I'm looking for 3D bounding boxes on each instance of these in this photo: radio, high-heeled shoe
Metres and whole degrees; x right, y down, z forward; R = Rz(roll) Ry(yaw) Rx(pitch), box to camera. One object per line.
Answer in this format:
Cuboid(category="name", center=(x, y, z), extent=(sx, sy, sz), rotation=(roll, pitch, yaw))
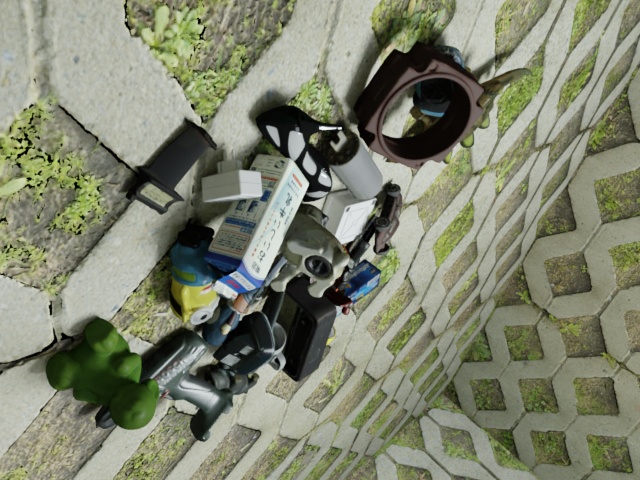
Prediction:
Cuboid(category="radio", center=(-0.049, 0.209, 1.235), extent=(0.073, 0.131, 0.229), rotation=(-26, 143, -41))
Cuboid(category="high-heeled shoe", center=(-0.051, -0.132, 0.919), extent=(0.145, 0.086, 0.248), rotation=(-3, 149, -17))

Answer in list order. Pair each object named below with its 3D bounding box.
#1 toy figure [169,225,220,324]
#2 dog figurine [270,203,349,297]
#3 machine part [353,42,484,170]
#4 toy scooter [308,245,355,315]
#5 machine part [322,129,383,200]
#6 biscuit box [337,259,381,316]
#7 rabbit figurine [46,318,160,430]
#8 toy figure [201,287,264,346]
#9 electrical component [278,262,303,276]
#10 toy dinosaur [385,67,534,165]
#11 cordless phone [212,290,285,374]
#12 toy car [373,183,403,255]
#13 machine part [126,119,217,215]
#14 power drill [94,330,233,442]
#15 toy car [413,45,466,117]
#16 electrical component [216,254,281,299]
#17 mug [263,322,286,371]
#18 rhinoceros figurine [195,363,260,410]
Cuboid(category="toy figure", center=(-0.207, 0.057, 0.887), extent=(0.082, 0.089, 0.180), rotation=(-16, 128, -29))
Cuboid(category="dog figurine", center=(-0.004, -0.006, 0.962), extent=(0.190, 0.173, 0.121), rotation=(-59, 149, -46))
Cuboid(category="machine part", center=(0.182, -0.239, 0.990), extent=(0.201, 0.087, 0.201), rotation=(17, 125, -32))
Cuboid(category="toy scooter", center=(0.031, 0.092, 1.211), extent=(0.075, 0.135, 0.183), rotation=(-13, 133, -46))
Cuboid(category="machine part", center=(0.066, -0.143, 1.048), extent=(0.079, 0.079, 0.243), rotation=(-50, 153, -1))
Cuboid(category="biscuit box", center=(0.070, 0.130, 1.386), extent=(0.203, 0.063, 0.059), rotation=(-32, 146, -31))
Cuboid(category="rabbit figurine", center=(-0.319, 0.236, 0.837), extent=(0.121, 0.170, 0.158), rotation=(-40, 149, -19))
Cuboid(category="toy figure", center=(-0.169, 0.137, 1.049), extent=(0.154, 0.064, 0.057), rotation=(-52, 144, 6))
Cuboid(category="electrical component", center=(-0.040, 0.030, 1.136), extent=(0.078, 0.045, 0.102), rotation=(11, 115, -28))
Cuboid(category="toy dinosaur", center=(0.338, -0.298, 1.239), extent=(0.471, 0.105, 0.198), rotation=(-35, 157, -10))
Cuboid(category="cordless phone", center=(-0.136, 0.177, 1.130), extent=(0.146, 0.088, 0.184), rotation=(-42, -160, 42))
Cuboid(category="toy car", center=(0.159, -0.048, 1.236), extent=(0.202, 0.053, 0.089), rotation=(-67, 163, -49))
Cuboid(category="machine part", center=(-0.204, -0.100, 0.753), extent=(0.139, 0.039, 0.084), rotation=(-51, 143, 4))
Cuboid(category="power drill", center=(-0.278, 0.299, 1.022), extent=(0.232, 0.086, 0.207), rotation=(-49, 121, -17))
Cuboid(category="toy car", center=(0.245, -0.331, 1.077), extent=(0.103, 0.109, 0.161), rotation=(-63, 147, -30))
Cuboid(category="electrical component", center=(-0.147, 0.041, 0.976), extent=(0.134, 0.058, 0.114), rotation=(-51, 150, -1))
Cuboid(category="mug", center=(-0.118, 0.248, 1.218), extent=(0.081, 0.110, 0.107), rotation=(-34, 161, -34))
Cuboid(category="rhinoceros figurine", center=(-0.220, 0.315, 1.186), extent=(0.112, 0.073, 0.190), rotation=(-48, 155, 17))
